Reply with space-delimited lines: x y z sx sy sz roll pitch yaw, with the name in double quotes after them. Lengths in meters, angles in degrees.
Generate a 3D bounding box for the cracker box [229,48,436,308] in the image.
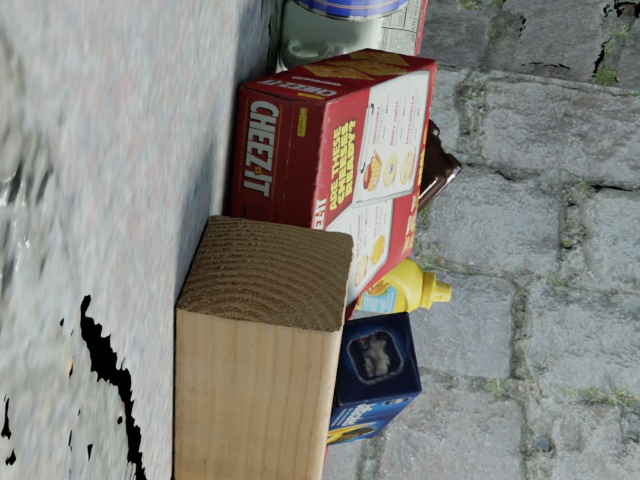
0.010 -0.043 0.768 0.213 0.072 0.164 -32 132 -60 "cracker box"

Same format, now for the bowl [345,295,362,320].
-0.006 0.001 0.989 0.162 0.055 0.162 -176 -90 -72 "bowl"

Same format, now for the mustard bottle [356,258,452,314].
0.053 0.046 1.211 0.096 0.191 0.058 94 6 -58 "mustard bottle"

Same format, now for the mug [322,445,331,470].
-0.032 0.192 1.054 0.117 0.093 0.082 -84 -175 -51 "mug"

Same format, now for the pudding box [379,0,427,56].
0.043 -0.220 0.997 0.090 0.113 0.039 94 9 -53 "pudding box"

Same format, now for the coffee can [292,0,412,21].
0.025 -0.234 0.713 0.140 0.103 0.102 95 5 -49 "coffee can"

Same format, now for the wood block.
-0.036 0.098 0.656 0.090 0.090 0.206 -79 176 -53 "wood block"
